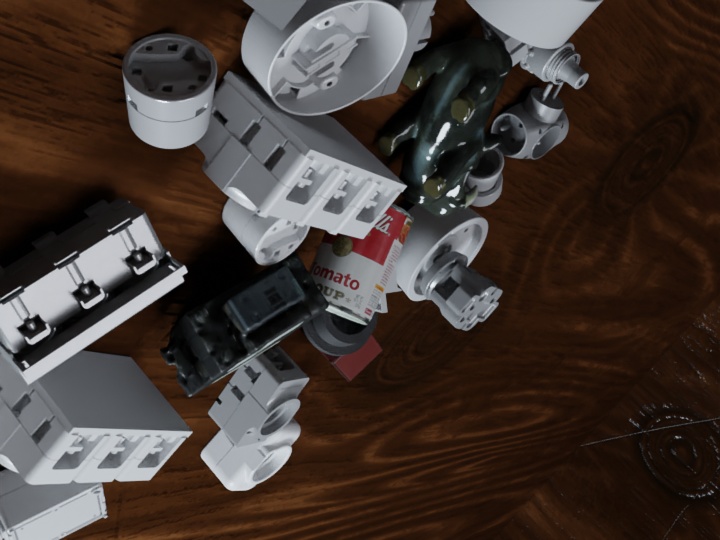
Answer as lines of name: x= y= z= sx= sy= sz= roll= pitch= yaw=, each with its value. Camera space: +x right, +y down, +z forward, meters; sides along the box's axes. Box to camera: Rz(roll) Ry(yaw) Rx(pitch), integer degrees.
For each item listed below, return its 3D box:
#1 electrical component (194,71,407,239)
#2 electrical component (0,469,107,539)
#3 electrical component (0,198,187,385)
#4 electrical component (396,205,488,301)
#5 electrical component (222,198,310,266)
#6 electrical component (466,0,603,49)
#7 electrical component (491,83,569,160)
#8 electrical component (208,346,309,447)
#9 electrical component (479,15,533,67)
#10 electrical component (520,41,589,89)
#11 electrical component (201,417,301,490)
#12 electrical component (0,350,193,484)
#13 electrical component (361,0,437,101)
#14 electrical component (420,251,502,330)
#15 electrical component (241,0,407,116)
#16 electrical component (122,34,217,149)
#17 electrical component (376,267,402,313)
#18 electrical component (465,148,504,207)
electrical component: x=-0.045 y=-0.075 z=0.775 sx=0.061 sy=0.089 sz=0.150 roll=-51 pitch=156 yaw=14
electrical component: x=-0.267 y=0.189 z=0.891 sx=0.096 sy=0.061 sz=0.061 roll=-25 pitch=150 yaw=-24
electrical component: x=-0.187 y=0.010 z=0.706 sx=0.121 sy=0.079 sz=0.063 roll=-35 pitch=126 yaw=-21
electrical component: x=0.068 y=-0.029 z=1.073 sx=0.108 sy=0.060 sz=0.108 roll=-36 pitch=155 yaw=-20
electrical component: x=-0.074 y=-0.039 z=0.840 sx=0.055 sy=0.047 sz=0.055 roll=-36 pitch=155 yaw=-20
electrical component: x=0.124 y=-0.212 z=0.811 sx=0.108 sy=0.108 sz=0.060 roll=-18 pitch=151 yaw=-46
electrical component: x=0.178 y=-0.154 z=1.069 sx=0.077 sy=0.044 sz=0.079 roll=-19 pitch=146 yaw=-45
electrical component: x=-0.098 y=0.128 z=1.065 sx=0.089 sy=0.055 sz=0.050 roll=-54 pitch=155 yaw=21
electrical component: x=0.136 y=-0.210 z=0.909 sx=0.055 sy=0.048 sz=0.066 roll=-37 pitch=157 yaw=1
electrical component: x=0.182 y=-0.191 z=0.992 sx=0.048 sy=0.062 sz=0.048 roll=-36 pitch=155 yaw=-20
electrical component: x=-0.112 y=0.184 z=1.130 sx=0.095 sy=0.059 sz=0.054 roll=-49 pitch=156 yaw=8
electrical component: x=-0.211 y=0.112 z=0.810 sx=0.061 sy=0.089 sz=0.150 roll=-49 pitch=156 yaw=9
electrical component: x=0.026 y=-0.175 z=0.781 sx=0.076 sy=0.047 sz=0.083 roll=-22 pitch=148 yaw=-43
electrical component: x=0.096 y=0.019 z=1.045 sx=0.058 sy=0.057 sz=0.078 roll=-50 pitch=156 yaw=11
electrical component: x=-0.026 y=-0.150 z=0.714 sx=0.099 sy=0.064 sz=0.099 roll=-36 pitch=155 yaw=-20
electrical component: x=-0.116 y=-0.107 z=0.653 sx=0.055 sy=0.055 sz=0.047 roll=-32 pitch=157 yaw=-27
electrical component: x=0.000 y=0.000 z=0.995 sx=0.064 sy=0.081 sz=0.042 roll=-8 pitch=-175 yaw=-16
electrical component: x=0.120 y=-0.094 z=1.072 sx=0.045 sy=0.045 sz=0.055 roll=-39 pitch=156 yaw=-14
